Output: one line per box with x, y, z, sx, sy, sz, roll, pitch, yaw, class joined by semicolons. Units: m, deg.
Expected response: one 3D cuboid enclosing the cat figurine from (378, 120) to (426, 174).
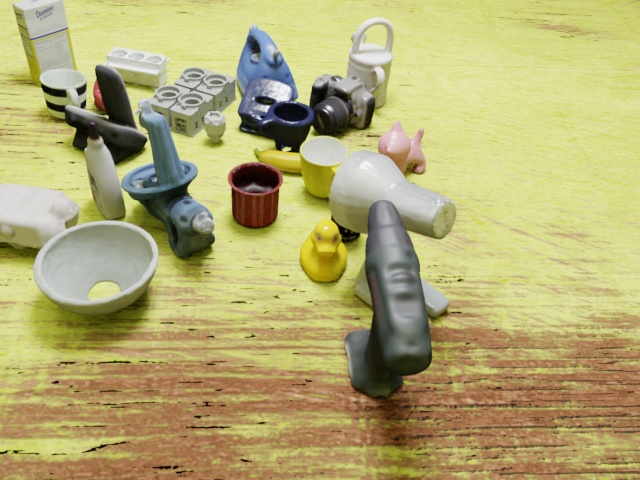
0.156;-0.178;1.105;0.128;0.118;0.067;-27;53;-32;cat figurine

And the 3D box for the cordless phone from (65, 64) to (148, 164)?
-0.402;-0.248;1.053;0.147;0.185;0.094;20;44;13;cordless phone

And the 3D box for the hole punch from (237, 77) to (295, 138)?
-0.110;-0.276;1.193;0.108;0.091;0.101;13;43;6;hole punch

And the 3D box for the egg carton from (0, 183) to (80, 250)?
-0.463;-0.033;0.899;0.150;0.069;0.107;8;43;1;egg carton

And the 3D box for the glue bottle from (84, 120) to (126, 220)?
-0.356;-0.118;0.929;0.037;0.173;0.078;-26;52;-31;glue bottle

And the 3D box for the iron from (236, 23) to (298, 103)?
-0.134;-0.414;1.300;0.119;0.141;0.257;-12;46;-20;iron

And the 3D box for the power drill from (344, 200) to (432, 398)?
0.083;0.093;0.739;0.076;0.208;0.229;-1;43;-9;power drill

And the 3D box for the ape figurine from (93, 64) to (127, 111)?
-0.440;-0.319;1.192;0.078;0.092;0.076;-29;54;-32;ape figurine

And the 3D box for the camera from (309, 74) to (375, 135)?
0.029;-0.293;1.223;0.142;0.101;0.137;30;47;23;camera

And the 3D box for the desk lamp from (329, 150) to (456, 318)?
0.111;-0.005;0.844;0.118;0.213;0.202;-32;55;-34;desk lamp

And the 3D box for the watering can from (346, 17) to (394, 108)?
0.108;-0.408;1.289;0.101;0.194;0.172;-25;51;-30;watering can

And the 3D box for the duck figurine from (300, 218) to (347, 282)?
0.008;0.003;0.914;0.077;0.086;0.104;3;43;-5;duck figurine

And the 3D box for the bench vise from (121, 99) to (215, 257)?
-0.223;-0.099;0.892;0.207;0.220;0.122;26;46;19;bench vise

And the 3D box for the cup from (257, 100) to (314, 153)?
-0.070;-0.209;1.125;0.118;0.095;0.091;-23;51;-29;cup

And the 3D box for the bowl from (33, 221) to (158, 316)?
-0.315;0.051;0.826;0.167;0.075;0.167;4;43;-4;bowl
